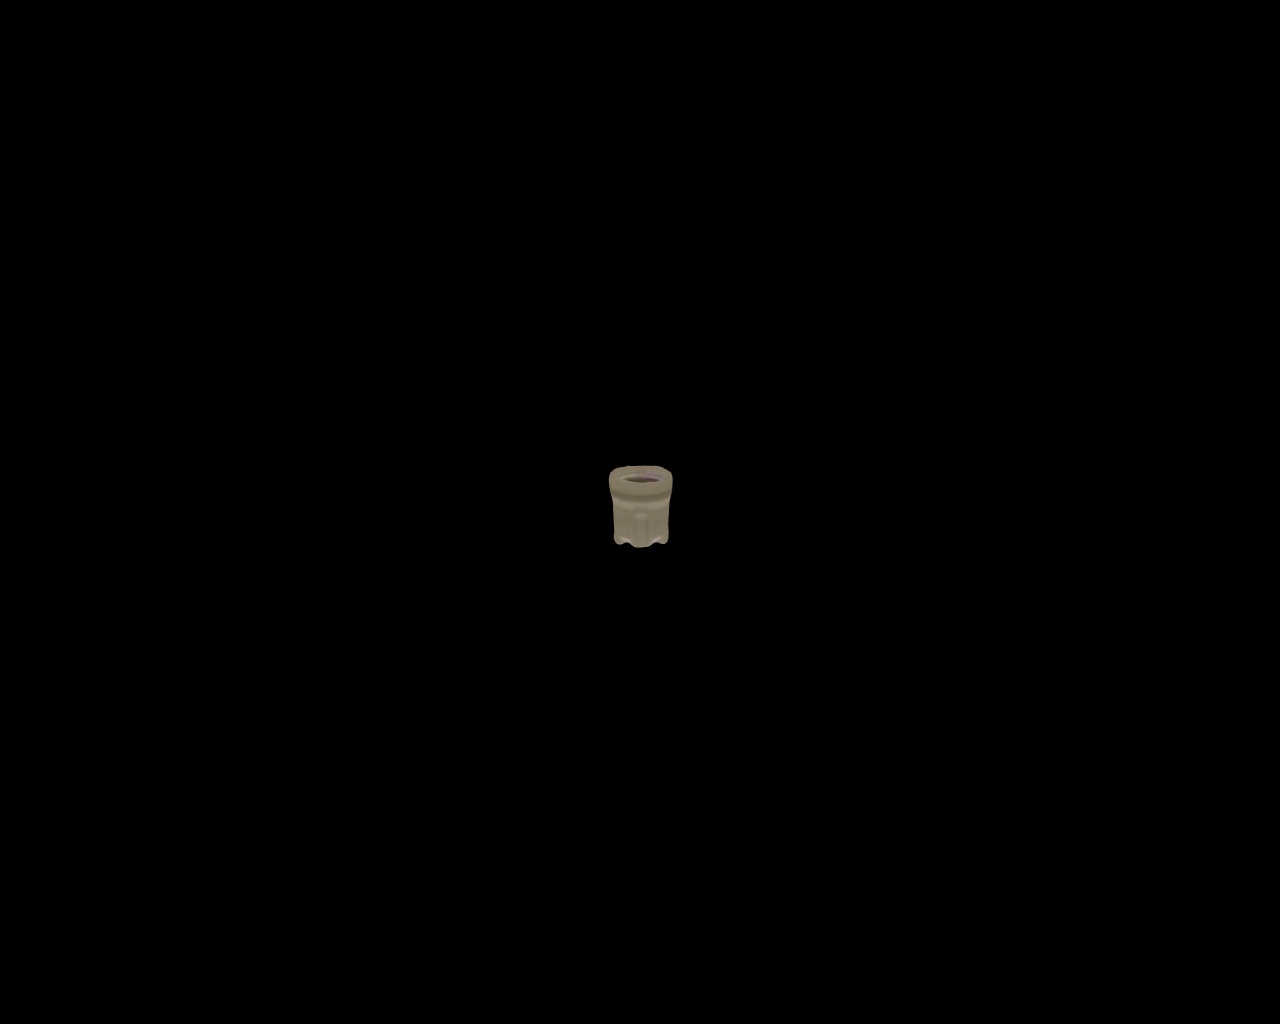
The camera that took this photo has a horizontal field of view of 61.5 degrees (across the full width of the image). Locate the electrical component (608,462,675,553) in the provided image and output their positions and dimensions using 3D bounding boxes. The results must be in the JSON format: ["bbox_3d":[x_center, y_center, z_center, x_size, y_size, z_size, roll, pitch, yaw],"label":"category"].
[{"bbox_3d":[0.001,-0.003,0.650,0.040,0.046,0.040,0,20,0],"label":"electrical component"}]
